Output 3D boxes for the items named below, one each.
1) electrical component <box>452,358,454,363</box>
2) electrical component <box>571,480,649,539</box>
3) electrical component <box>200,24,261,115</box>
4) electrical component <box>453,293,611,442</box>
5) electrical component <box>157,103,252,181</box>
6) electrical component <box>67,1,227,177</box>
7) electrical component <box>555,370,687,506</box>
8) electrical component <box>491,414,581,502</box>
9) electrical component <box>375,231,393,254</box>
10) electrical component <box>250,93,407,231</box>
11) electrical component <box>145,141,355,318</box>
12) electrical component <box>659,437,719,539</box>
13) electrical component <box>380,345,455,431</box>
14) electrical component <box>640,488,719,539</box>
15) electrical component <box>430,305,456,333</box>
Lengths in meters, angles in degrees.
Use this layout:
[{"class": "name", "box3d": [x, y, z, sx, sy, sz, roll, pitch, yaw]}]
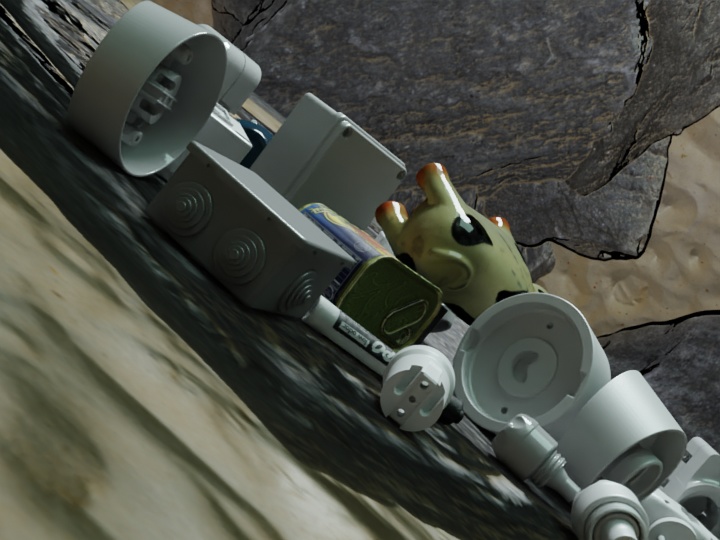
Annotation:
[{"class": "electrical component", "box3d": [0.116, 0.084, 0.936, 0.081, 0.043, 0.043, 36, 7, -30]}, {"class": "electrical component", "box3d": [0.150, 0.153, 0.637, 0.043, 0.043, 0.062, 39, 7, -5]}, {"class": "electrical component", "box3d": [-0.136, -0.149, 0.882, 0.054, 0.095, 0.059, 44, 7, 35]}, {"class": "electrical component", "box3d": [0.129, 0.078, 0.779, 0.108, 0.108, 0.060, 45, 3, 43]}, {"class": "electrical component", "box3d": [-0.137, -0.107, 0.756, 0.109, 0.056, 0.108, 37, 6, -19]}, {"class": "electrical component", "box3d": [-0.127, -0.109, 0.646, 0.064, 0.099, 0.099, 33, 6, -1]}, {"class": "electrical component", "box3d": [0.175, 0.124, 0.746, 0.099, 0.099, 0.064, 32, 16, -49]}, {"class": "electrical component", "box3d": [0.115, 0.123, 0.690, 0.061, 0.035, 0.035, 44, 7, 15]}, {"class": "electrical component", "box3d": [0.034, 0.005, 0.997, 0.066, 0.047, 0.076, 38, 6, -8]}, {"class": "electrical component", "box3d": [-0.032, -0.072, 0.887, 0.056, 0.108, 0.109, 40, 6, 35]}, {"class": "electrical component", "box3d": [-0.061, -0.019, 0.600, 0.100, 0.048, 0.100, 41, 6, 18]}, {"class": "electrical component", "box3d": [0.258, 0.184, 0.835, 0.050, 0.089, 0.055, 39, 6, -4]}, {"class": "electrical component", "box3d": [0.031, 0.065, 0.590, 0.040, 0.040, 0.046, 39, 12, 1]}, {"class": "electrical component", "box3d": [0.222, 0.194, 0.766, 0.077, 0.043, 0.079, 41, 7, 13]}, {"class": "electrical component", "box3d": [0.060, 0.022, 0.936, 0.048, 0.055, 0.066, -6, -25, 23]}]
